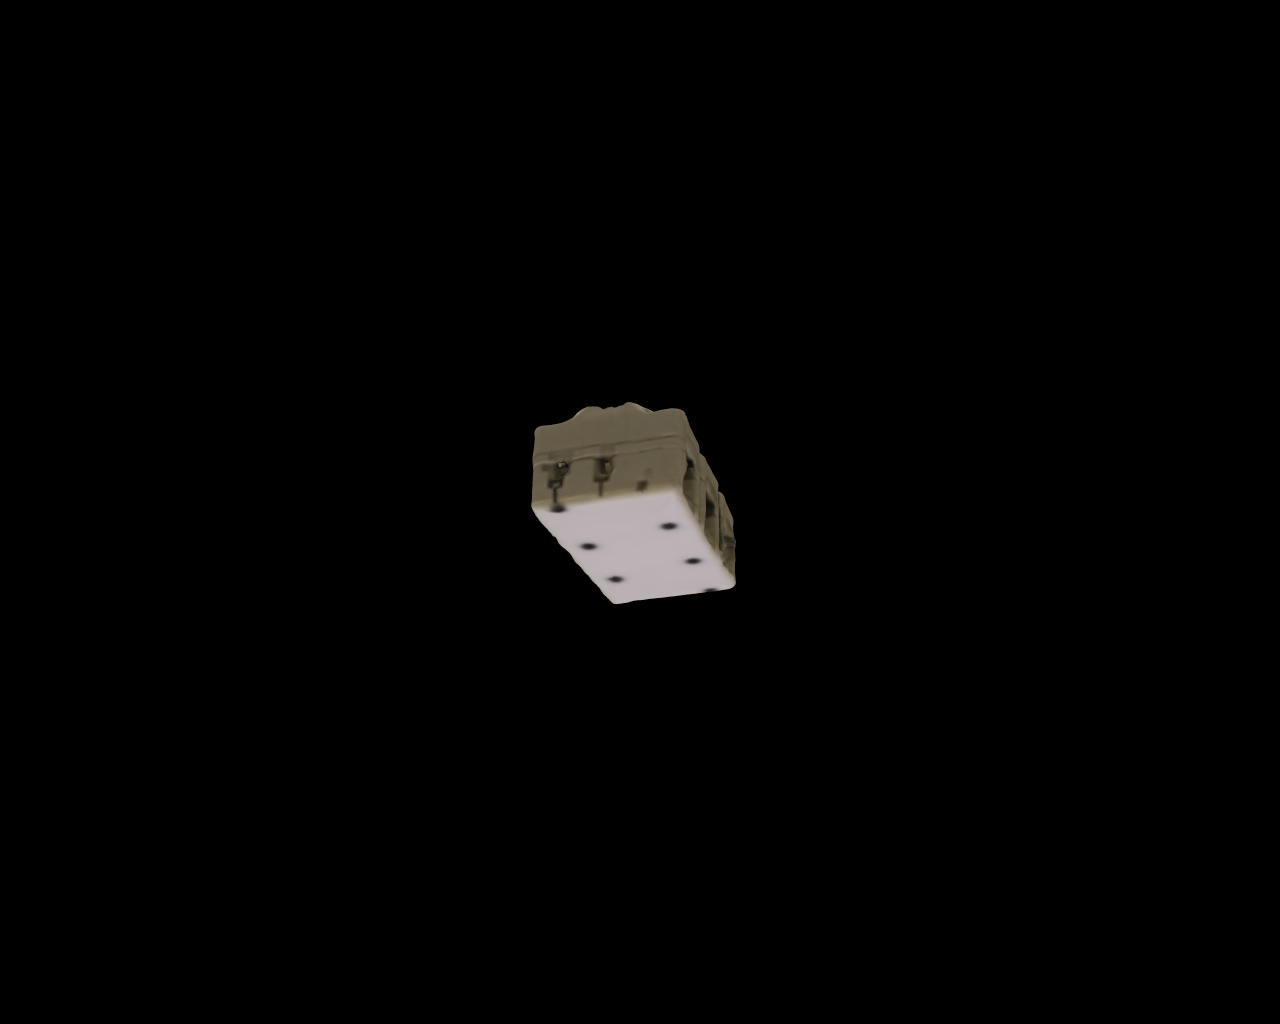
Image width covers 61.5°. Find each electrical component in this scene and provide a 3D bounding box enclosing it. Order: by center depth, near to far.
[{"bbox_3d":[0.001,-0.003,0.650,0.089,0.062,0.150,-7,-27,14],"label":"electrical component"}]
